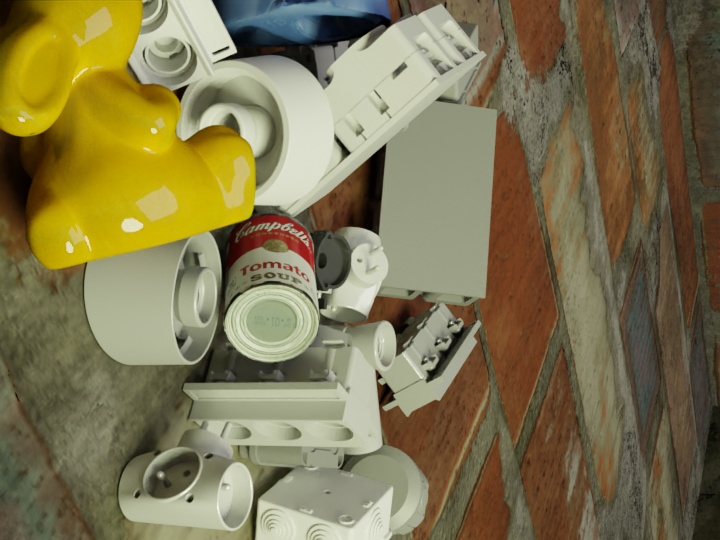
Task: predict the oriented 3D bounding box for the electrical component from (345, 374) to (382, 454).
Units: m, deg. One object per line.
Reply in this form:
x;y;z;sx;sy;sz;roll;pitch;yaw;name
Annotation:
-0.012;0.127;0.960;0.079;0.043;0.077;-27;113;-63;electrical component

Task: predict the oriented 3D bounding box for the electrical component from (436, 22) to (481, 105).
0.069;-0.210;1.076;0.099;0.100;0.048;-63;156;-45;electrical component

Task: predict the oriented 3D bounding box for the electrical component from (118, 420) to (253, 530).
-0.109;0.132;0.715;0.079;0.077;0.044;-68;147;-40;electrical component

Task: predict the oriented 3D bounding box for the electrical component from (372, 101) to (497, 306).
0.068;-0.065;1.044;0.060;0.105;0.186;130;-34;-76;electrical component

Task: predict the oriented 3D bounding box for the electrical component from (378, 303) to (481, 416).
0.067;0.086;1.097;0.063;0.079;0.121;53;33;-6;electrical component

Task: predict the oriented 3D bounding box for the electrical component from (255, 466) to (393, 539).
-0.028;0.198;0.863;0.100;0.100;0.048;-29;128;-62;electrical component

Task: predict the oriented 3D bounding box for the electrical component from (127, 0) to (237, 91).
-0.139;-0.175;0.666;0.063;0.079;0.121;-107;173;-47;electrical component

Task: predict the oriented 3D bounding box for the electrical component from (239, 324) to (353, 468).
-0.051;0.101;0.862;0.078;0.057;0.113;25;67;-63;electrical component

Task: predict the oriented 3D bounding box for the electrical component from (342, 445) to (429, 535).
0.023;0.205;0.993;0.051;0.080;0.080;47;48;-61;electrical component

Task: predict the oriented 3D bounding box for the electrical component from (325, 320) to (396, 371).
-0.006;0.066;0.947;0.044;0.065;0.044;4;85;-64;electrical component

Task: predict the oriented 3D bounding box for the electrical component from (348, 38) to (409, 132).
0.005;-0.175;0.981;0.096;0.062;0.061;49;47;-54;electrical component

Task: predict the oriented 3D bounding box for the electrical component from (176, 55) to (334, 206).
-0.080;-0.096;0.753;0.060;0.108;0.108;-15;103;-58;electrical component

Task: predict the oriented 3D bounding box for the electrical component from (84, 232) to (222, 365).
-0.132;0.015;0.713;0.099;0.064;0.099;5;90;-78;electrical component

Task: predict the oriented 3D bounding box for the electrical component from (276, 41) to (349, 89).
-0.039;-0.167;0.912;0.064;0.042;0.081;-29;115;-60;electrical component

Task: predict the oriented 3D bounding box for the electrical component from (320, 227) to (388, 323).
0.000;0.000;0.955;0.044;0.079;0.077;19;66;-21;electrical component

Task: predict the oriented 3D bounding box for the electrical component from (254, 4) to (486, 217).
-0.006;-0.119;0.820;0.060;0.186;0.105;51;32;-1;electrical component

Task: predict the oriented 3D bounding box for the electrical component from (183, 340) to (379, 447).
-0.054;0.090;0.781;0.078;0.121;0.063;56;38;-50;electrical component
